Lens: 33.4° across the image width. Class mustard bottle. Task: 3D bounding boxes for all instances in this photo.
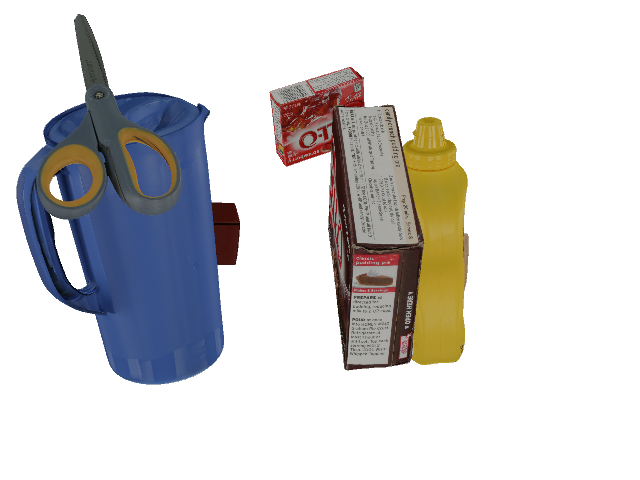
[{"bbox_3d":[0.086,-0.004,0.844,0.058,0.192,0.096,-4,26,-4],"label":"mustard bottle"}]

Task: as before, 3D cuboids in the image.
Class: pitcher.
[{"bbox_3d":[-0.160,0.004,0.928,0.149,0.243,0.145,-5,26,2],"label":"pitcher"}]

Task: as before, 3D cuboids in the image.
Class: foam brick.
[{"bbox_3d":[-0.128,-0.008,1.145,0.078,0.051,0.053,0,26,-9],"label":"foam brick"}]

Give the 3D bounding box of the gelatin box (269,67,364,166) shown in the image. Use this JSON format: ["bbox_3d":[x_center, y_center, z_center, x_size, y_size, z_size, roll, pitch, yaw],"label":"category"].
[{"bbox_3d":[-0.001,-0.119,1.023,0.089,0.073,0.030,-19,45,-15],"label":"gelatin box"}]

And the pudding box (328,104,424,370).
[{"bbox_3d":[0.026,-0.003,0.559,0.039,0.090,0.113,-4,44,-5],"label":"pudding box"}]

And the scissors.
[{"bbox_3d":[-0.158,-0.080,0.693,0.096,0.016,0.202,-24,53,-22],"label":"scissors"}]

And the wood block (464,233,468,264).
[{"bbox_3d":[0.169,0.064,1.620,0.091,0.090,0.206,4,22,12],"label":"wood block"}]
